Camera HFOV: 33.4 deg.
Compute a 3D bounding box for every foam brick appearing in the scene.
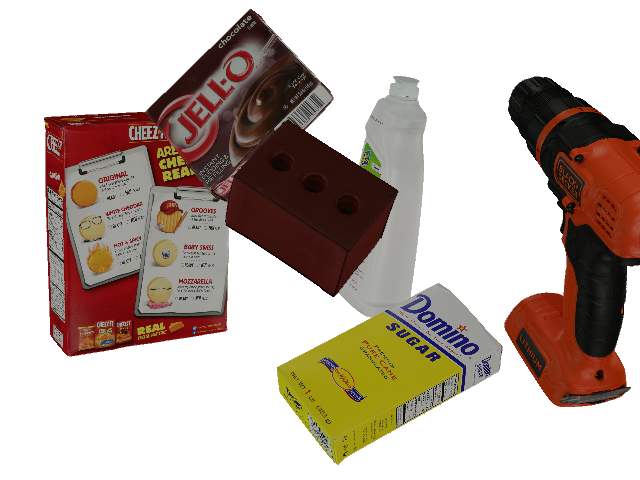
[{"bbox_3d":[-0.006,-0.018,0.591,0.078,0.053,0.051,33,-30,12],"label":"foam brick"}]

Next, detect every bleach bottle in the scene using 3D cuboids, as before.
[{"bbox_3d":[0.074,-0.049,1.152,0.068,0.251,0.103,-1,22,-26],"label":"bleach bottle"}]

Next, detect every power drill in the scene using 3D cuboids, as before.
[{"bbox_3d":[0.166,0.002,0.714,0.057,0.188,0.184,-9,35,-11],"label":"power drill"}]

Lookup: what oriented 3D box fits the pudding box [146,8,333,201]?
[{"bbox_3d":[-0.059,-0.098,0.780,0.113,0.090,0.039,-43,-26,4],"label":"pudding box"}]

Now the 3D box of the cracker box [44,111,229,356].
[{"bbox_3d":[-0.171,-0.011,1.002,0.163,0.214,0.072,-7,18,-30],"label":"cracker box"}]

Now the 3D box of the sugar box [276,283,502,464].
[{"bbox_3d":[0.061,0.111,0.928,0.176,0.048,0.093,-28,52,-18],"label":"sugar box"}]
